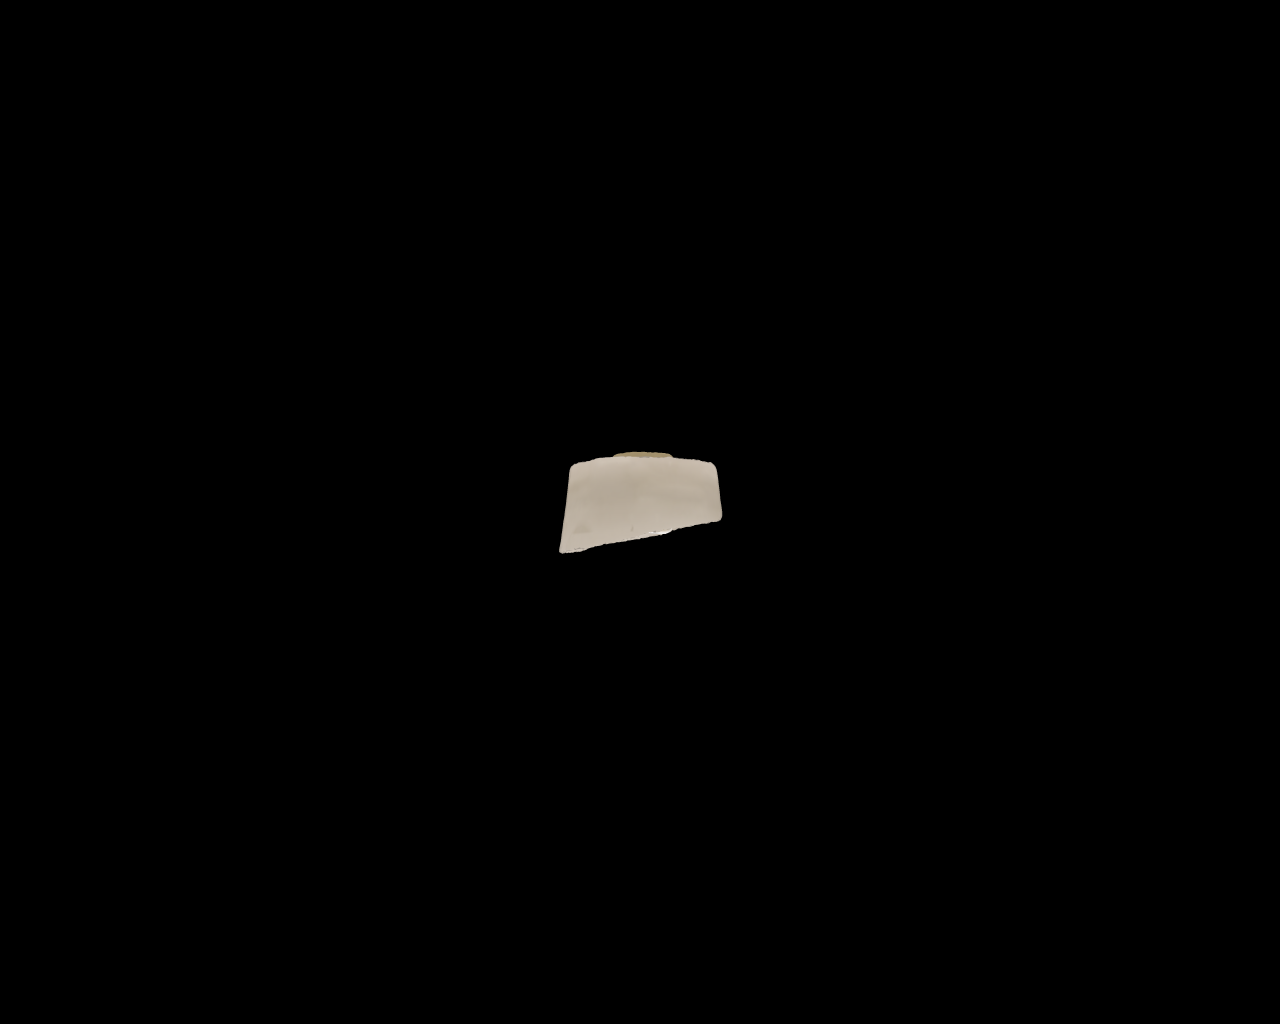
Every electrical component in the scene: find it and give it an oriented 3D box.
[{"bbox_3d":[0.001,-0.003,0.650,0.099,0.064,0.099,0,-7,0],"label":"electrical component"}]
